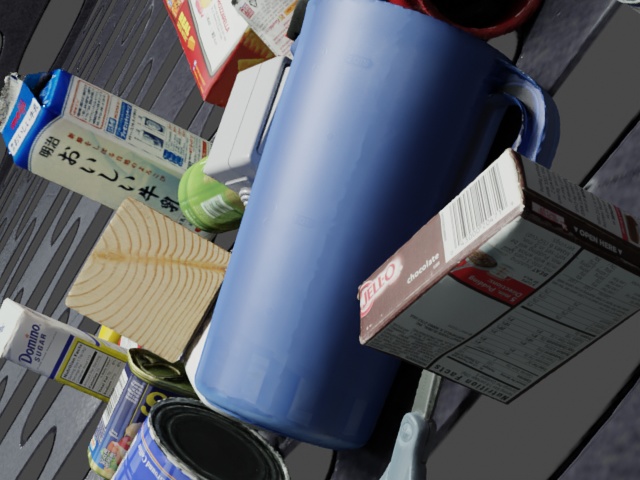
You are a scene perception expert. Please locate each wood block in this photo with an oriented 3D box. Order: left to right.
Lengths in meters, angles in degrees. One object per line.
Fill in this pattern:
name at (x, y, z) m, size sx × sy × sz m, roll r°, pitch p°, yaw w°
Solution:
wood block at (-0.125, 0.030, 0.847) m, size 0.090 × 0.091 × 0.206 m, roll -60°, pitch 2°, yaw -3°

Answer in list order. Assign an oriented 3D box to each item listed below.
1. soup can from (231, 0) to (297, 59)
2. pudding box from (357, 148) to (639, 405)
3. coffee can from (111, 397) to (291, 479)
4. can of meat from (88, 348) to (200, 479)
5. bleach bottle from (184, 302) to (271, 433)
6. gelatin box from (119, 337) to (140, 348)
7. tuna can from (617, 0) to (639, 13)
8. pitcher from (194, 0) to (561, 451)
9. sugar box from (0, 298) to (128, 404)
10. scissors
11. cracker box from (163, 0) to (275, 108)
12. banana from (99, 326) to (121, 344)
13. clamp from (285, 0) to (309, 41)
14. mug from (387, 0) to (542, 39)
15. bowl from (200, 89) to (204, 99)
soup can at (-0.005, -0.149, 0.749) m, size 0.068 × 0.102 × 0.068 m, roll -41°, pitch 8°, yaw 7°
pudding box at (0.084, 0.021, 0.478) m, size 0.114 × 0.090 × 0.039 m, roll -44°, pitch 32°, yaw 40°
coffee can at (-0.097, 0.189, 0.694) m, size 0.140 × 0.102 × 0.103 m, roll -59°, pitch 23°, yaw 14°
can of meat at (-0.108, 0.137, 0.776) m, size 0.084 × 0.102 × 0.057 m, roll -65°, pitch 22°, yaw 7°
bleach bottle at (-0.005, 0.001, 0.737) m, size 0.251 × 0.068 × 0.103 m, roll -60°, pitch 23°, yaw 6°
gelatin box at (-0.168, 0.095, 1.048) m, size 0.089 × 0.030 × 0.073 m, roll -56°, pitch 23°, yaw 23°
tuna can at (0.178, -0.145, 0.510) m, size 0.086 × 0.033 × 0.086 m, roll -49°, pitch 28°, yaw 36°
pitcher at (0.024, -0.006, 0.612) m, size 0.149 × 0.145 × 0.243 m, roll -176°, pitch 106°, yaw -80°
sugar box at (-0.174, 0.104, 0.856) m, size 0.093 × 0.176 × 0.048 m, roll 7°, pitch 73°, yaw 67°
scissors at (0.053, 0.112, 0.527) m, size 0.202 × 0.016 × 0.096 m, roll -68°, pitch 26°, yaw 12°
cracker box at (-0.036, -0.230, 0.853) m, size 0.214 × 0.072 × 0.164 m, roll -52°, pitch 42°, yaw 29°
banana at (-0.184, 0.061, 1.112) m, size 0.198 × 0.037 × 0.070 m, roll -55°, pitch 32°, yaw 23°
clamp at (0.021, -0.181, 0.646) m, size 0.172 × 0.039 × 0.120 m, roll -61°, pitch -7°, yaw 32°
mug at (0.090, -0.184, 0.674) m, size 0.081 × 0.093 × 0.117 m, roll -149°, pitch 74°, yaw -73°
bowl at (-0.059, -0.203, 1.075) m, size 0.162 × 0.055 × 0.162 m, roll -49°, pitch 27°, yaw 35°
